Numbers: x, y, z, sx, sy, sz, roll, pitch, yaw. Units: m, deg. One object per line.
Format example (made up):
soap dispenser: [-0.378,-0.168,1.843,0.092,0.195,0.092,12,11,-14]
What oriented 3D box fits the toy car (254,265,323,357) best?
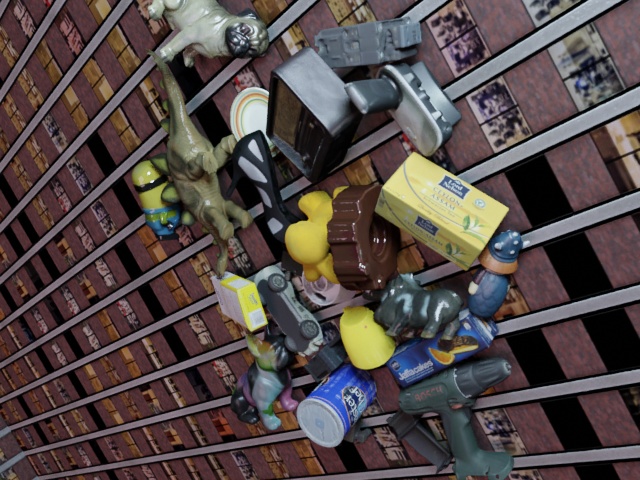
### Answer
toy car: [-0.066,0.145,1.097,0.202,0.056,0.073,54,128,12]

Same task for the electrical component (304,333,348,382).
electrical component: [0.028,0.223,1.063,0.048,0.075,0.119,49,126,7]

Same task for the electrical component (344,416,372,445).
electrical component: [0.057,0.392,1.137,0.102,0.045,0.078,2,83,31]

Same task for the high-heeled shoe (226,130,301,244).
high-heeled shoe: [-0.063,-0.086,0.993,0.249,0.086,0.145,33,109,-5]

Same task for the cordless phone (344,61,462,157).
cordless phone: [0.113,-0.179,0.757,0.089,0.184,0.146,-36,87,35]

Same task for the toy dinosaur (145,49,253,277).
toy dinosaur: [-0.254,-0.151,1.077,0.199,0.105,0.470,2,106,38]

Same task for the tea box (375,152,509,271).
tea box: [0.181,-0.044,0.809,0.170,0.098,0.068,32,150,14]

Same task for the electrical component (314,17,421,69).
electrical component: [0.075,-0.286,0.780,0.134,0.115,0.058,5,117,33]

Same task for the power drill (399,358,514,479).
power drill: [0.260,0.314,0.938,0.232,0.086,0.207,-23,100,40]

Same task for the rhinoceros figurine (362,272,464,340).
rhinoceros figurine: [0.147,0.109,0.897,0.190,0.073,0.112,4,85,50]

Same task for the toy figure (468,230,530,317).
toy figure: [0.268,0.048,0.827,0.058,0.064,0.154,34,128,37]

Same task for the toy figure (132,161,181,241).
toy figure: [-0.356,-0.085,1.181,0.082,0.089,0.180,8,112,27]

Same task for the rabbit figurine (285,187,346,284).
rabbit figurine: [-0.002,-0.003,0.921,0.122,0.173,0.162,4,108,29]

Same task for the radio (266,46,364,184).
radio: [-0.015,-0.182,0.840,0.131,0.073,0.229,48,167,5]

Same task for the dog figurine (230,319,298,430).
dog figurine: [-0.131,0.287,1.183,0.192,0.108,0.219,0,105,38]

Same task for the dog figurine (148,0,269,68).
dog figurine: [-0.183,-0.392,0.937,0.191,0.121,0.172,-5,110,21]

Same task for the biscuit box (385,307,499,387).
biscuit box: [0.206,0.185,0.931,0.063,0.059,0.202,53,129,4]

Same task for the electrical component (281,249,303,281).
electrical component: [-0.046,0.045,1.068,0.063,0.021,0.093,24,121,24]

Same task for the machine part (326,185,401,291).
machine part: [0.077,-0.006,0.870,0.056,0.179,0.179,-3,108,32]

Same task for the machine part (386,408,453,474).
machine part: [0.197,0.381,1.038,0.139,0.039,0.084,44,123,13]
